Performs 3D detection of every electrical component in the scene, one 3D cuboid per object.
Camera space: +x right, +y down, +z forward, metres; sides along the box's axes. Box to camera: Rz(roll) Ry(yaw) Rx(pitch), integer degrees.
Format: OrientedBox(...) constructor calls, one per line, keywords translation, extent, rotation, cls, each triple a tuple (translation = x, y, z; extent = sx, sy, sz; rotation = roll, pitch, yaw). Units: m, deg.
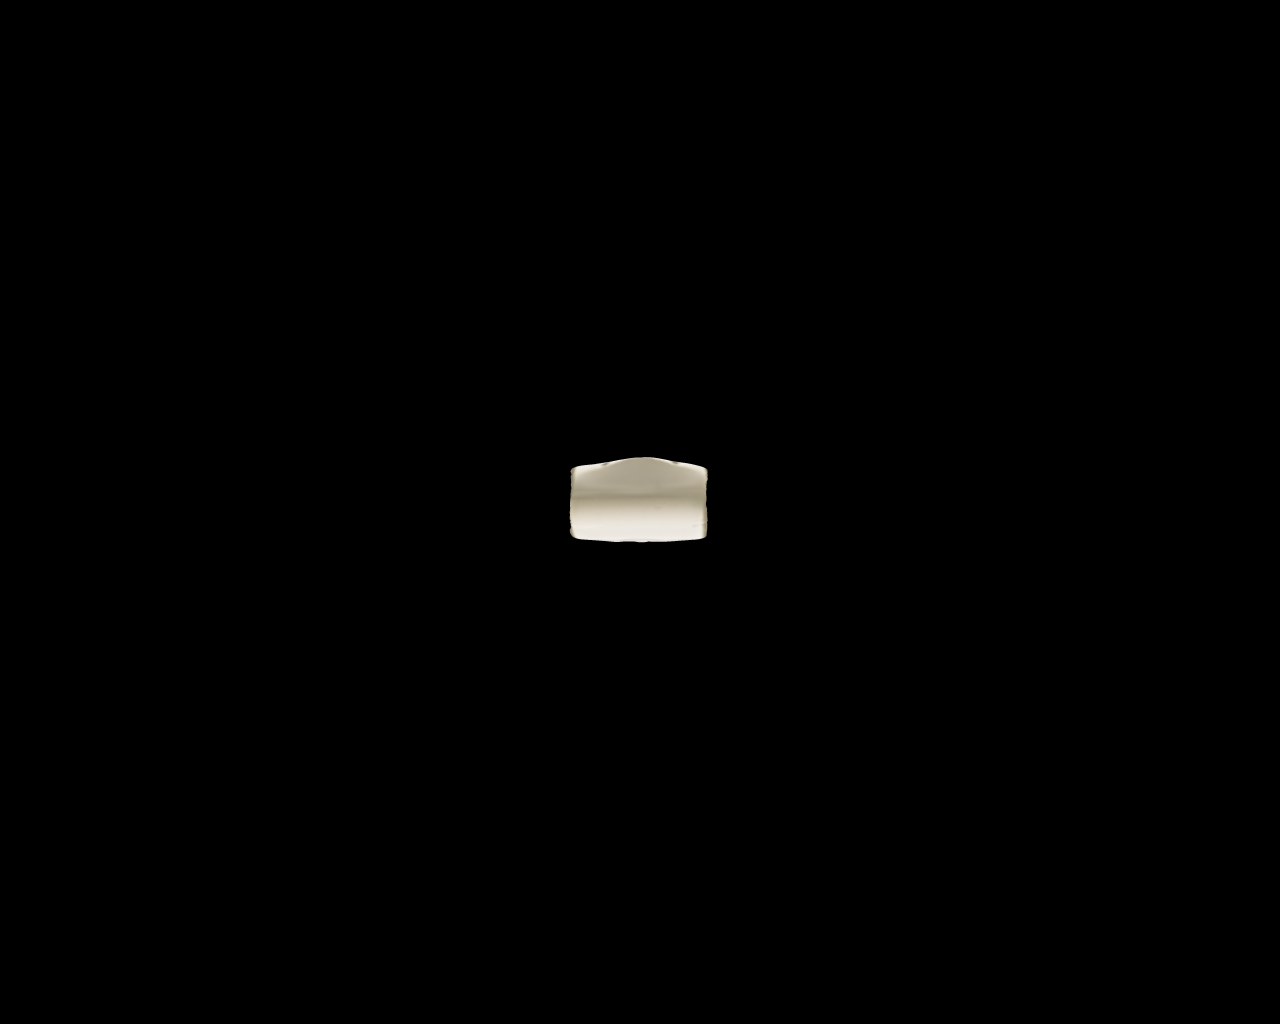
OrientedBox(translation=(0.001, -0.003, 0.650), extent=(0.077, 0.043, 0.079), rotation=(0, -11, 2), cls="electrical component")
